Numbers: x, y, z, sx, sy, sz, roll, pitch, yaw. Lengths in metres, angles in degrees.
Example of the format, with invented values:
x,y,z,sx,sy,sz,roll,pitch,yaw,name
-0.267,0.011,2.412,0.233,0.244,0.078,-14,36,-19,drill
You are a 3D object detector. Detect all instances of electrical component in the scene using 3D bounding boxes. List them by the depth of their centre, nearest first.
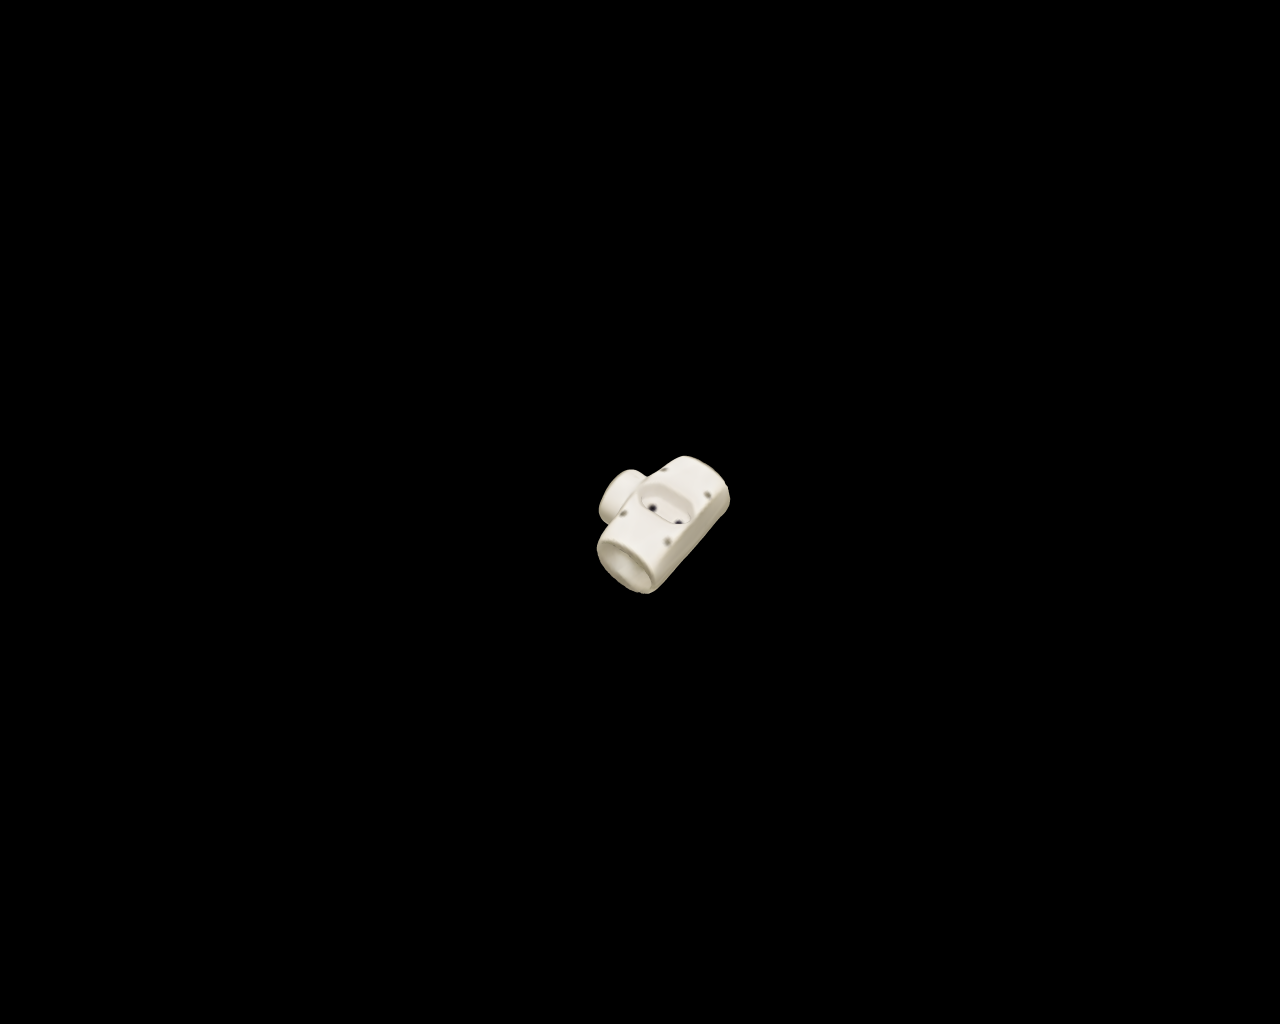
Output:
x,y,z,sx,sy,sz,roll,pitch,yaw,name
0.001,-0.003,0.650,0.079,0.077,0.043,33,-28,20,electrical component
